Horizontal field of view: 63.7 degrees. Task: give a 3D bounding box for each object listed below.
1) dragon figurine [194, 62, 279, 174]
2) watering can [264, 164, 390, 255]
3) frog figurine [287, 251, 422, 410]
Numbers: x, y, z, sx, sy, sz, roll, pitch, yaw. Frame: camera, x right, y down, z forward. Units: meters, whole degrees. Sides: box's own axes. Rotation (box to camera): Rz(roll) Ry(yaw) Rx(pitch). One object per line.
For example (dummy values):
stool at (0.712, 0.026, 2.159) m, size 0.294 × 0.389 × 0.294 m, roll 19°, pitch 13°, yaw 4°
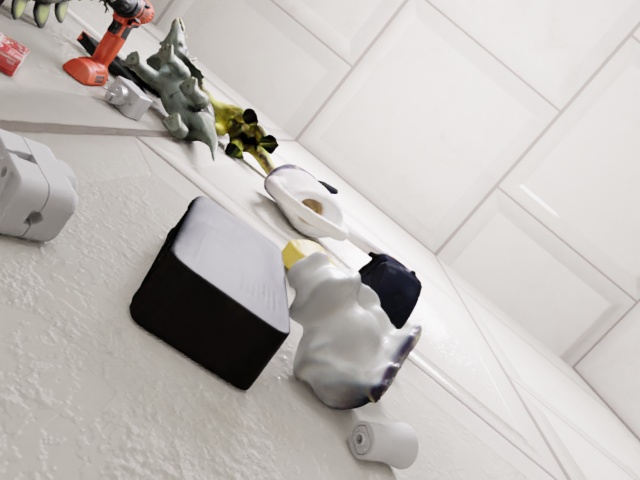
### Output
dragon figurine at (-0.217, -0.291, 1.348) m, size 0.122 × 0.403 × 0.247 m, roll -38°, pitch 39°, yaw -1°
watering can at (0.003, -0.058, 1.149) m, size 0.344 × 0.103 × 0.228 m, roll 30°, pitch 13°, yaw -37°
frog figurine at (0.016, 0.098, 0.567) m, size 0.160 × 0.140 × 0.120 m, roll 37°, pitch -31°, yaw 13°
